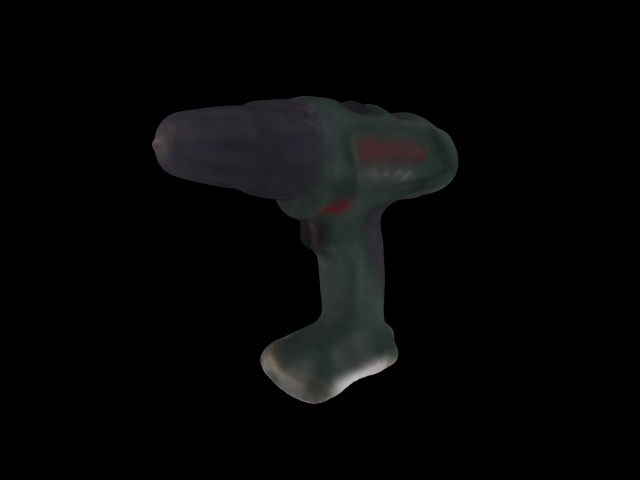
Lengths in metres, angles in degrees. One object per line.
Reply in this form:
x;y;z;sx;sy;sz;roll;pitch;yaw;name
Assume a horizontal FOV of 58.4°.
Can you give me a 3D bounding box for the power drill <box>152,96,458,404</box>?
0.004;0.001;0.400;0.230;0.208;0.075;-20;31;-36;power drill
